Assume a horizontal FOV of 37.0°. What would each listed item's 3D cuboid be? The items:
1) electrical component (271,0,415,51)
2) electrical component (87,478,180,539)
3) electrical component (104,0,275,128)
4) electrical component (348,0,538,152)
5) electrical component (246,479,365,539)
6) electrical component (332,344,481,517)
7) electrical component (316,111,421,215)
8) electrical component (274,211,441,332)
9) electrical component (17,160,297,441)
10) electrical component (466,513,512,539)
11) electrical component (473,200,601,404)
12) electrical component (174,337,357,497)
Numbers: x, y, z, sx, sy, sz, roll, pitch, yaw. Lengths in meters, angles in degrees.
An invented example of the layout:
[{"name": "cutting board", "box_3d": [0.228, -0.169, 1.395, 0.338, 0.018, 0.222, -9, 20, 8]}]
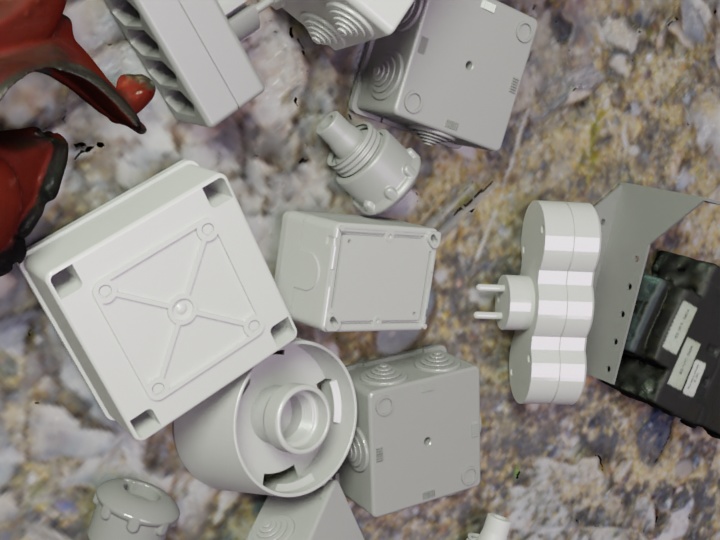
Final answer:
[{"name": "electrical component", "box_3d": [0.006, -0.167, 0.574, 0.048, 0.100, 0.099, 36, 82, -21]}, {"name": "electrical component", "box_3d": [-0.131, 0.150, 0.598, 0.048, 0.048, 0.062, 16, 99, -34]}, {"name": "electrical component", "box_3d": [-0.078, -0.130, 0.559, 0.076, 0.047, 0.083, -39, 119, -19]}, {"name": "electrical component", "box_3d": [0.052, -0.123, 0.643, 0.100, 0.048, 0.099, 14, 94, -34]}, {"name": "electrical component", "box_3d": [-0.033, 0.188, 0.644, 0.099, 0.048, 0.099, -62, 136, -54]}, {"name": "electrical component", "box_3d": [0.031, 0.102, 0.688, 0.100, 0.048, 0.099, -10, 106, -29]}, {"name": "electrical component", "box_3d": [0.001, -0.066, 0.629, 0.062, 0.048, 0.048, 42, 78, -25]}, {"name": "electrical component", "box_3d": [0.000, 0.000, 0.638, 0.096, 0.061, 0.061, 2, 100, -42]}, {"name": "electrical component", "box_3d": [-0.105, 0.014, 0.573, 0.109, 0.056, 0.108, -33, 118, -22]}, {"name": "electrical component", "box_3d": [0.088, 0.202, 0.751, 0.043, 0.043, 0.062, 18, 91, -34]}, {"name": "electrical component", "box_3d": [0.112, 0.022, 0.718, 0.074, 0.052, 0.138, 2, 102, -9]}, {"name": "electrical component", "box_3d": [-0.053, 0.086, 0.634, 0.099, 0.064, 0.099, -1, 92, -41]}]
